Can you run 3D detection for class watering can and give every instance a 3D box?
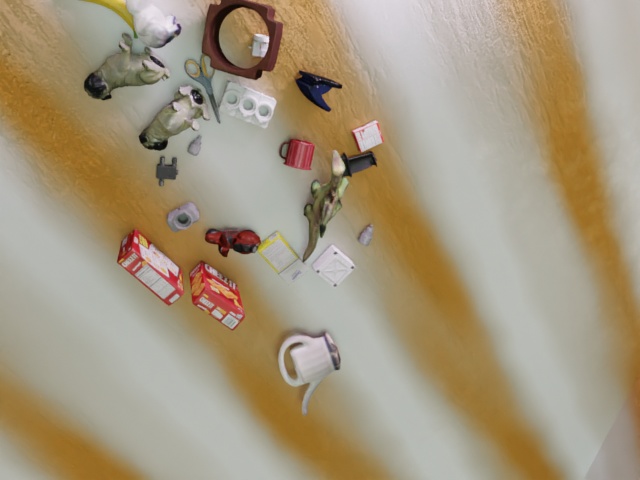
[{"bbox_3d":[-0.025,0.483,1.909,0.225,0.341,0.105,-21,25,-7],"label":"watering can"}]

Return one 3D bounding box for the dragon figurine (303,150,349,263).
[{"bbox_3d":[0.005,-0.081,1.607,0.122,0.406,0.245,15,14,-1],"label":"dragon figurine"}]

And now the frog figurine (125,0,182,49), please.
[{"bbox_3d":[-0.460,-0.585,1.352,0.121,0.140,0.158,-33,-39,31],"label":"frog figurine"}]
